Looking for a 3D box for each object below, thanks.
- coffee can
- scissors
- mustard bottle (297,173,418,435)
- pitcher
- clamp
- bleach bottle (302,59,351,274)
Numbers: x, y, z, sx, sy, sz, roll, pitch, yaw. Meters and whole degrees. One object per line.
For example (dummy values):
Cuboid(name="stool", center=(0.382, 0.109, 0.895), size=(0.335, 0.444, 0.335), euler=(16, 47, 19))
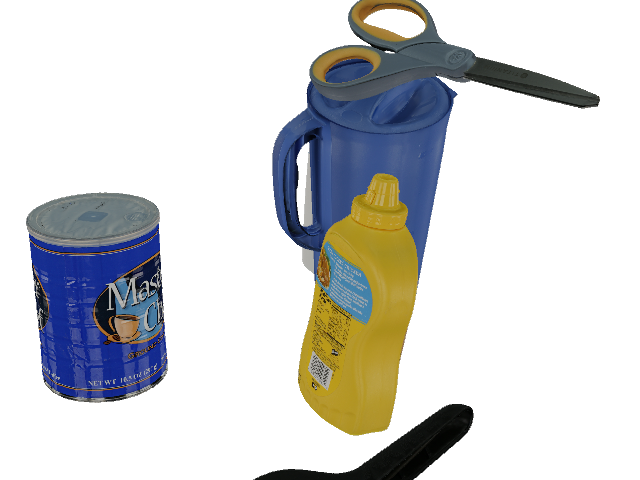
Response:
Cuboid(name="coffee can", center=(-0.178, 0.044, 0.860), size=(0.103, 0.140, 0.103), euler=(0, 22, 0))
Cuboid(name="scissors", center=(0.064, -0.096, 0.636), size=(0.096, 0.016, 0.202), euler=(-38, 43, -6))
Cuboid(name="mustard bottle", center=(0.031, 0.042, 0.799), size=(0.058, 0.192, 0.096), euler=(-3, 25, -28))
Cuboid(name="pitcher", center=(0.041, -0.042, 1.033), size=(0.149, 0.243, 0.145), euler=(10, 39, 10))
Cuboid(name="clamp", center=(0.016, 0.164, 0.649), size=(0.210, 0.036, 0.164), euler=(-6, 29, 3))
Cuboid(name="bleach bottle", center=(0.033, -0.083, 1.220), size=(0.102, 0.251, 0.068), euler=(-13, 31, -30))
